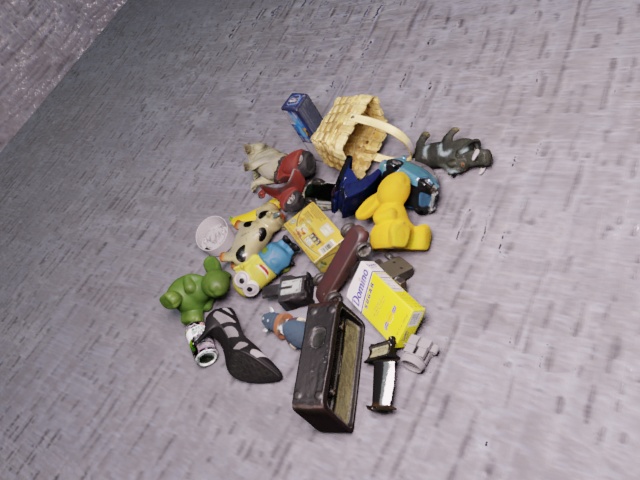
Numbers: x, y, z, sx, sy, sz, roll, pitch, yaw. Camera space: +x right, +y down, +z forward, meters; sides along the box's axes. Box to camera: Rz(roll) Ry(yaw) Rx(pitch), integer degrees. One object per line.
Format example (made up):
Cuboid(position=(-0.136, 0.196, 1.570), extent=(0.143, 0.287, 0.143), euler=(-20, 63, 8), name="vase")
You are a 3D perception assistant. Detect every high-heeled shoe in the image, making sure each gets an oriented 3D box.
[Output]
Cuboid(position=(-0.166, 0.232, 1.217), extent=(0.249, 0.086, 0.145), euler=(22, 31, 19), name="high-heeled shoe")

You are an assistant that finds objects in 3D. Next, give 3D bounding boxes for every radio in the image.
Cuboid(position=(0.020, 0.238, 1.033), extent=(0.073, 0.131, 0.229), euler=(-11, 51, 26), name="radio")

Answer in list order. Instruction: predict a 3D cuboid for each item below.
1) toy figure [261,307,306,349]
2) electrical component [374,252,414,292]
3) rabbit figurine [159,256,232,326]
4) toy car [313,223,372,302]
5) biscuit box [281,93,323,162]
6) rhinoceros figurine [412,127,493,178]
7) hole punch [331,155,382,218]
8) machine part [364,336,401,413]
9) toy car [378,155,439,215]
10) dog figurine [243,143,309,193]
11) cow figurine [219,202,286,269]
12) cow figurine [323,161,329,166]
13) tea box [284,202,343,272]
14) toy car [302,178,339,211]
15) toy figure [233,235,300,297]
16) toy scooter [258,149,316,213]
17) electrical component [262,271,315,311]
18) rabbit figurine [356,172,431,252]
Cuboid(position=(-0.068, 0.195, 1.174), extent=(0.155, 0.057, 0.064), euler=(17, 60, 44), name="toy figure")
Cuboid(position=(0.153, 0.073, 1.148), extent=(0.078, 0.045, 0.102), euler=(-26, 41, -30), name="electrical component")
Cuboid(position=(-0.276, 0.120, 1.318), extent=(0.170, 0.121, 0.159), euler=(-22, 24, 34), name="rabbit figurine")
Cuboid(position=(0.050, 0.057, 1.177), extent=(0.089, 0.053, 0.202), euler=(50, 121, 46), name="toy car")
Cuboid(position=(-0.022, -0.297, 1.429), extent=(0.059, 0.202, 0.063), euler=(14, 63, 40), name="biscuit box")
Cuboid(position=(0.304, -0.199, 1.247), extent=(0.191, 0.073, 0.112), euler=(6, 58, 35), name="rhinoceros figurine")
Cuboid(position=(0.080, -0.112, 1.225), extent=(0.092, 0.142, 0.116), euler=(24, 69, 8), name="hole punch")
Cuboid(position=(0.116, 0.255, 1.015), extent=(0.084, 0.039, 0.139), euler=(-30, 45, 44), name="machine part")
Cuboid(position=(0.216, -0.134, 1.234), extent=(0.162, 0.109, 0.103), euler=(29, 49, 32), name="toy car")
Cuboid(position=(-0.110, -0.225, 1.515), extent=(0.191, 0.121, 0.172), euler=(-11, 53, 5), name="dog figurine")
Cuboid(position=(-0.159, -0.013, 1.371), extent=(0.127, 0.085, 0.195), euler=(8, 63, 34), name="cow figurine")
Cuboid(position=(0.085, -0.254, 1.431), extent=(0.098, 0.068, 0.167), euler=(28, 75, 32), name="cow figurine")
Cuboid(position=(-0.003, -0.004, 1.281), extent=(0.098, 0.068, 0.170), euler=(-37, 44, 0), name="tea box")
Cuboid(position=(0.037, -0.109, 1.351), extent=(0.202, 0.056, 0.073), euler=(9, 67, 37), name="toy car")
Cuboid(position=(-0.129, 0.066, 1.291), extent=(0.180, 0.089, 0.082), euler=(-43, 71, -5), name="toy figure")
Cuboid(position=(-0.091, -0.152, 1.382), extent=(0.135, 0.075, 0.184), euler=(1, 63, 29), name="toy scooter")
Cuboid(position=(-0.071, 0.122, 1.238), extent=(0.119, 0.047, 0.075), euler=(-16, 49, 20), name="electrical component")
Cuboid(position=(0.162, -0.061, 1.177), extent=(0.162, 0.122, 0.173), euler=(-1, 89, 60), name="rabbit figurine")
